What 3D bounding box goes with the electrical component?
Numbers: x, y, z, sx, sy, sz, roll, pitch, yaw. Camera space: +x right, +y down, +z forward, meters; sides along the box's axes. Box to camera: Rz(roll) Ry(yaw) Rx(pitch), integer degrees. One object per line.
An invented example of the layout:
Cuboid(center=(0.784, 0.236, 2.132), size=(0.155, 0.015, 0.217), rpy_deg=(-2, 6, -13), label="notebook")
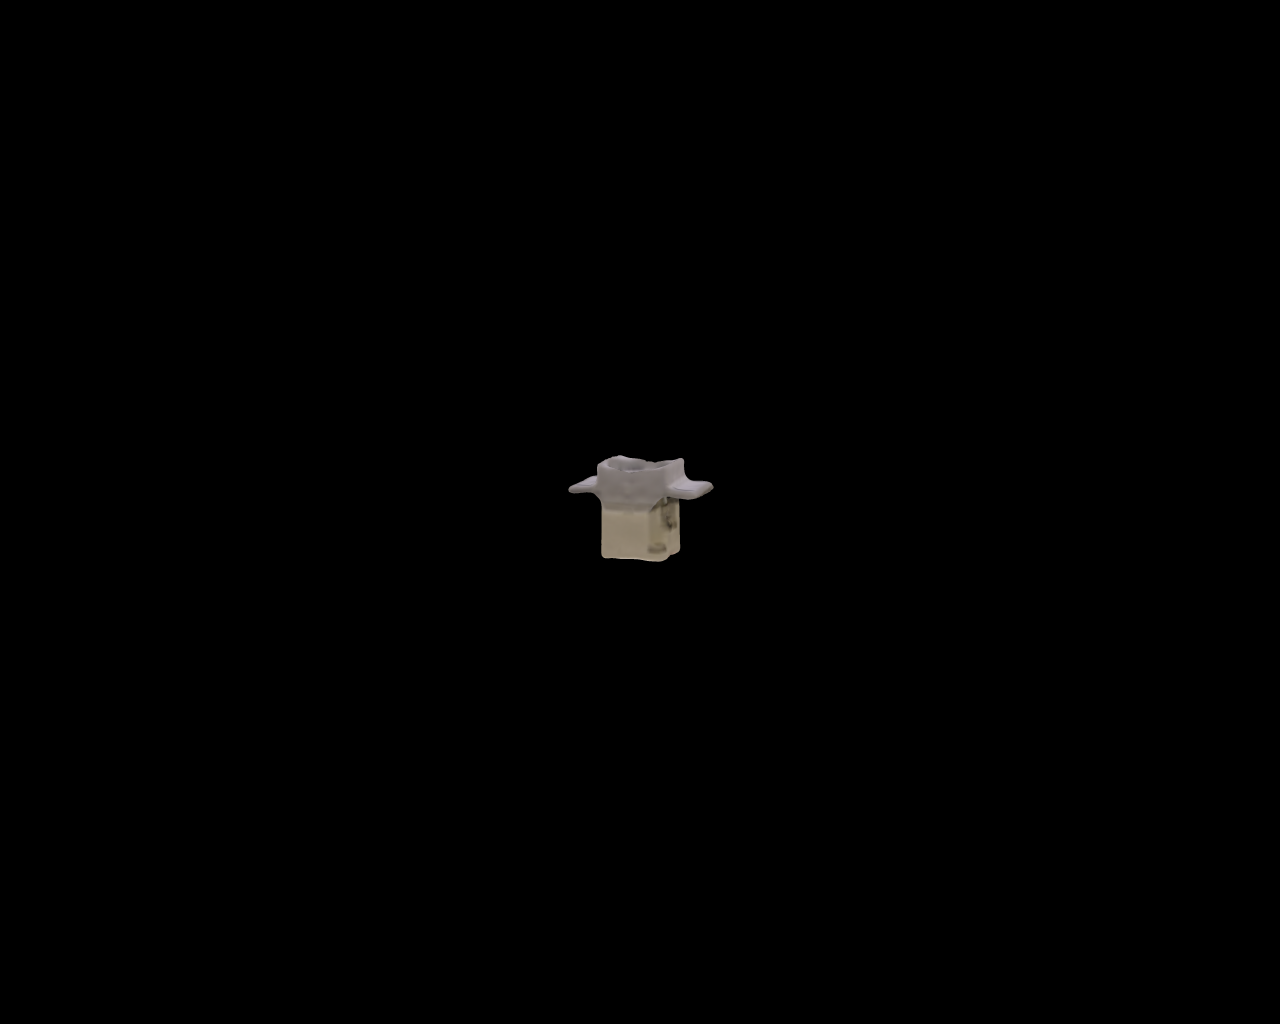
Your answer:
Cuboid(center=(0.001, -0.003, 0.650), size=(0.081, 0.063, 0.042), rpy_deg=(4, 12, 20), label="electrical component")
